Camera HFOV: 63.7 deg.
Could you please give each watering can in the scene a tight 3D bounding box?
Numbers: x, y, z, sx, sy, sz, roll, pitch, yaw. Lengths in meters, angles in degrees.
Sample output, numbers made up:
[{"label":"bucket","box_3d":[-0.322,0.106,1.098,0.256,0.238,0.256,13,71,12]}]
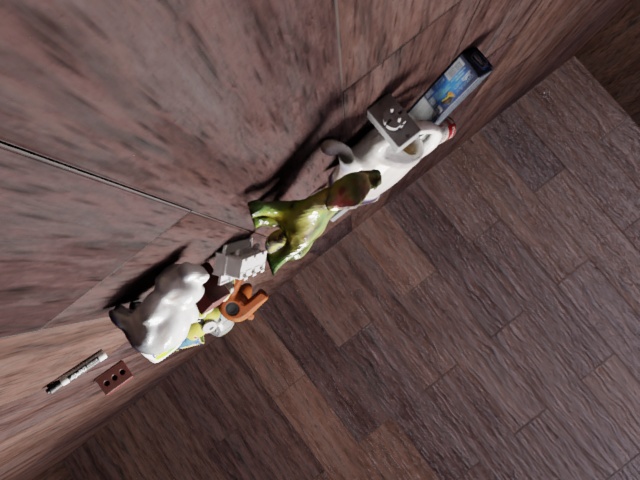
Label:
[{"label":"watering can","box_3d":[0.088,-0.149,0.977,0.350,0.105,0.220,-16,162,-40]}]

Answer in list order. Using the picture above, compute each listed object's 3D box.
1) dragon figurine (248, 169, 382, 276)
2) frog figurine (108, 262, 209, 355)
[{"label":"dragon figurine","box_3d":[0.003,-0.044,0.884,0.243,0.122,0.409,-25,-179,-5]},{"label":"frog figurine","box_3d":[-0.236,0.108,0.829,0.159,0.125,0.136,-28,157,9]}]
